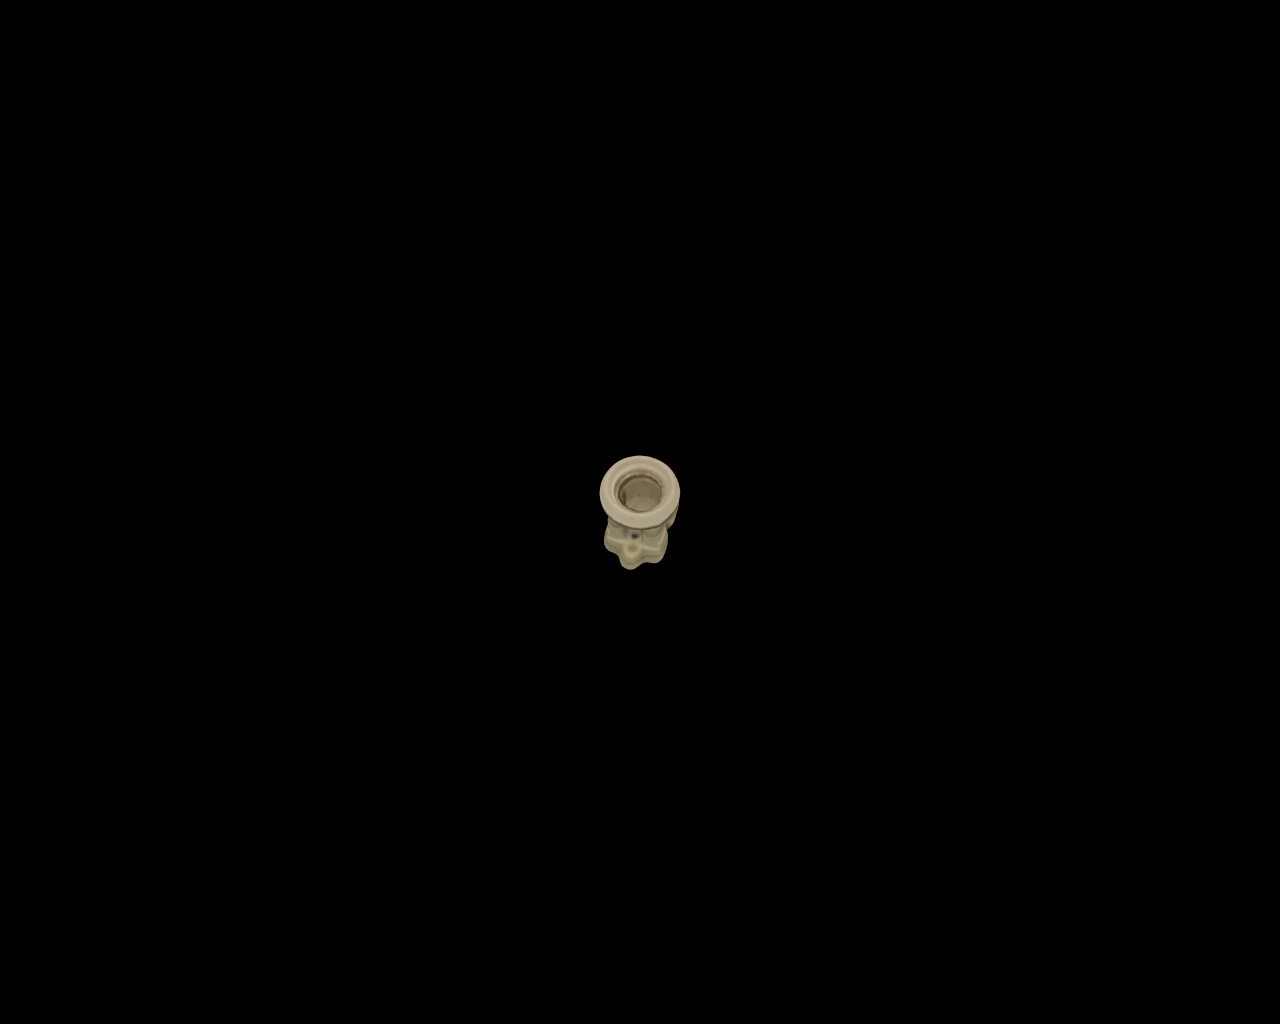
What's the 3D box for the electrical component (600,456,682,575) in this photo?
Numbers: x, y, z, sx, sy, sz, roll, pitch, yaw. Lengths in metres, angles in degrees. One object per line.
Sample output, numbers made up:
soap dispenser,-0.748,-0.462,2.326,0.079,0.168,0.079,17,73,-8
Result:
electrical component,0.001,-0.003,0.650,0.048,0.066,0.055,13,-28,7
